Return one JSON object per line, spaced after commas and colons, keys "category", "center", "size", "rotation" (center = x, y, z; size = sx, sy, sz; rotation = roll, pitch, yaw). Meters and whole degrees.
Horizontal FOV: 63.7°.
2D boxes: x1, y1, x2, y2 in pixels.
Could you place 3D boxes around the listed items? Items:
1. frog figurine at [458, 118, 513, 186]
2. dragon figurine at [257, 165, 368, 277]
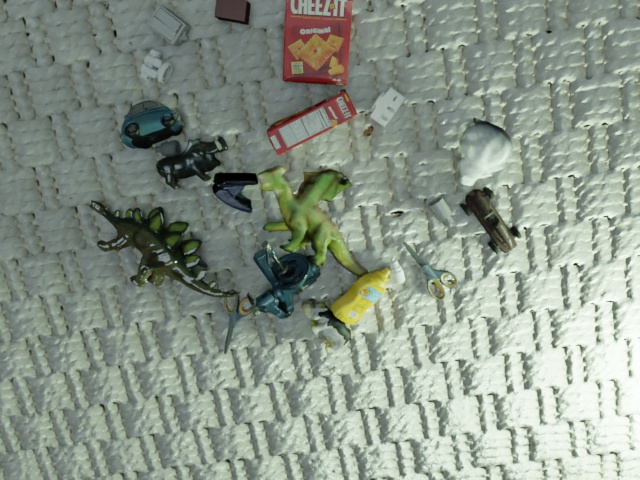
{"category": "frog figurine", "center": [0.404, -0.214, 1.304], "size": [0.136, 0.124, 0.159], "rotation": [32, 93, -26]}
{"category": "dragon figurine", "center": [0.004, -0.069, 1.369], "size": [0.408, 0.124, 0.241], "rotation": [23, 99, -21]}
